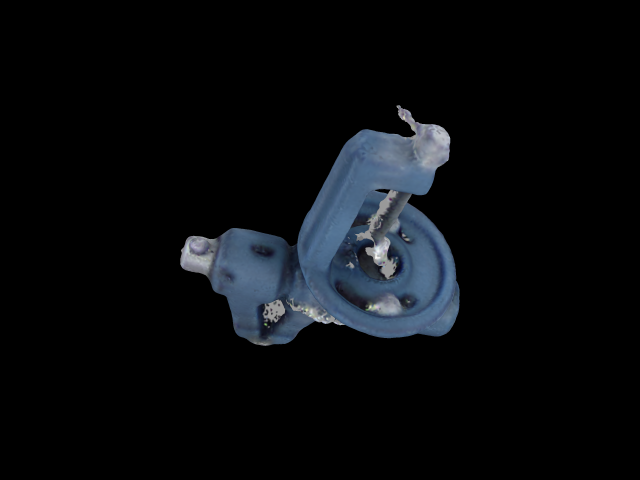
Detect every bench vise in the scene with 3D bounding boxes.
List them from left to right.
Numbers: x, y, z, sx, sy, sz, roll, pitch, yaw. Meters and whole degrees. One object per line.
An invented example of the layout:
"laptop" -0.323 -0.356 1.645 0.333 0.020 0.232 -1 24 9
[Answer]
"bench vise" 0.006 0.011 0.393 0.207 0.220 0.121 -12 56 -8
